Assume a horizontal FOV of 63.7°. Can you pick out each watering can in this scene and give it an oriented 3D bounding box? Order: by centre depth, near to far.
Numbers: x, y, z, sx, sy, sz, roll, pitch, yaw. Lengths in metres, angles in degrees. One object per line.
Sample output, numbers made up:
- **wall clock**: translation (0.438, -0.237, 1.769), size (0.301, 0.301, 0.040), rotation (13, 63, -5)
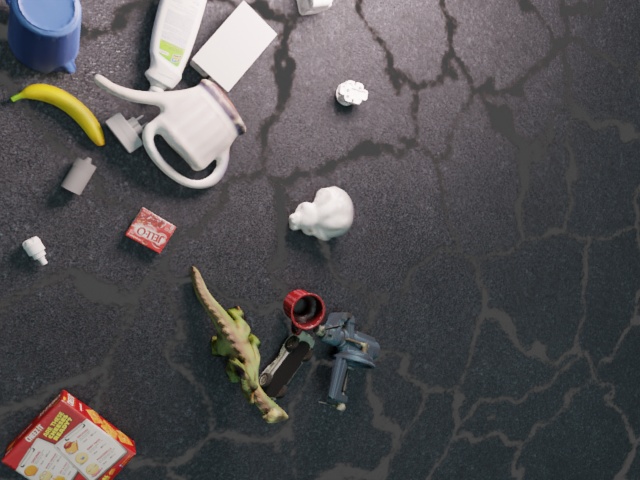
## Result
- **watering can**: translation (-0.308, -0.274, 1.148), size (0.226, 0.105, 0.341), rotation (-45, 125, -13)

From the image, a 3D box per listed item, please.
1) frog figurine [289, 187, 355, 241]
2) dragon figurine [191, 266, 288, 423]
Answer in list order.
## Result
- **frog figurine**: translation (0.004, -0.066, 1.312), size (0.160, 0.124, 0.135), rotation (-7, 118, -34)
- **dragon figurine**: translation (-0.191, 0.260, 1.191), size (0.123, 0.244, 0.405), rotation (-32, 109, -12)
